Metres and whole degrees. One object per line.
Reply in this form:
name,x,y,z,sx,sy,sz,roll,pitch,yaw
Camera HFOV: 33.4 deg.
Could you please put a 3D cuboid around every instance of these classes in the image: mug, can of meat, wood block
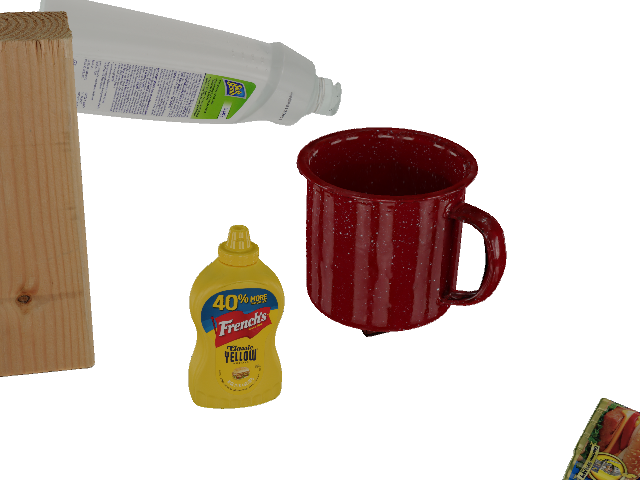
mug,0.043,-0.002,0.559,0.117,0.081,0.093,18,32,29
can of meat,0.230,0.171,0.786,0.084,0.057,0.101,22,40,23
wood block,-0.192,-0.029,0.652,0.090,0.206,0.090,-4,23,-14

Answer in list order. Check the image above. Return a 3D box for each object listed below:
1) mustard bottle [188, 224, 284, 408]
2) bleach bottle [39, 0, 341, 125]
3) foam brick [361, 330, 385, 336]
mustard bottle,-0.085,0.076,1.086,0.096,0.192,0.058,-3,23,-14
bleach bottle,-0.108,-0.133,0.880,0.250,0.068,0.103,8,-31,-16
foam brick,0.046,0.031,0.860,0.052,0.051,0.078,-11,37,-21
